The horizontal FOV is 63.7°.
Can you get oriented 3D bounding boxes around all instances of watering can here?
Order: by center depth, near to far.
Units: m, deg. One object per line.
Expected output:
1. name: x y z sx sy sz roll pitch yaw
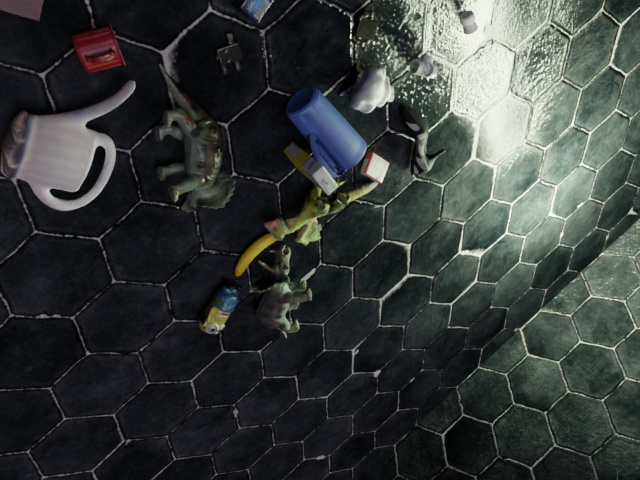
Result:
1. watering can: -0.555 -0.222 1.129 0.223 0.106 0.343 14 112 -37

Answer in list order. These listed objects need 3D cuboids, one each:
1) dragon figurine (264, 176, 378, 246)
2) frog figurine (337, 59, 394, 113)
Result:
1. dragon figurine: 0.005 -0.081 1.612 0.413 0.124 0.238 -11 145 -43
2. frog figurine: 0.151 -0.419 1.449 0.158 0.123 0.138 21 88 -28
